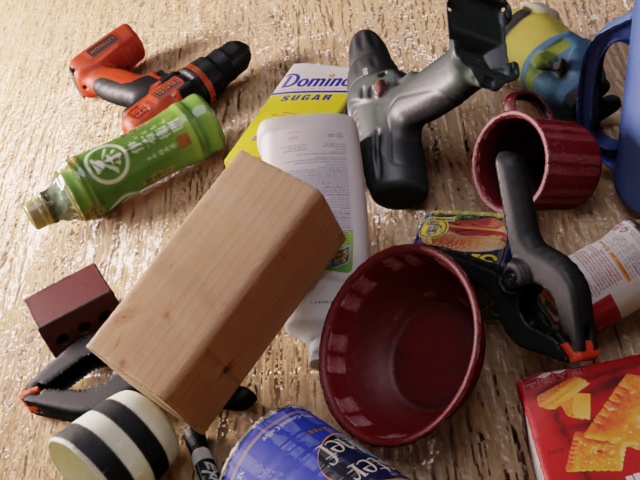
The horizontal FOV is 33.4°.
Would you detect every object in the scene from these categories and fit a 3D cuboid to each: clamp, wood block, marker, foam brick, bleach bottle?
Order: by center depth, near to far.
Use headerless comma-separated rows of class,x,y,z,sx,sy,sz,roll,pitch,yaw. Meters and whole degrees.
clamp,0.149,0.031,0.827,0.039,0.120,0.171,-3,57,-35
marker,-0.087,0.193,0.848,0.020,0.020,0.121,-23,42,-6
wood block,-0.080,0.042,0.878,0.090,0.090,0.206,29,74,28
clamp,-0.159,0.117,0.942,0.210,0.036,0.165,-24,45,-5
bleach bottle,-0.006,0.001,0.967,0.102,0.068,0.251,-4,57,4
foam brick,-0.229,0.069,1.003,0.078,0.053,0.051,-29,43,-12

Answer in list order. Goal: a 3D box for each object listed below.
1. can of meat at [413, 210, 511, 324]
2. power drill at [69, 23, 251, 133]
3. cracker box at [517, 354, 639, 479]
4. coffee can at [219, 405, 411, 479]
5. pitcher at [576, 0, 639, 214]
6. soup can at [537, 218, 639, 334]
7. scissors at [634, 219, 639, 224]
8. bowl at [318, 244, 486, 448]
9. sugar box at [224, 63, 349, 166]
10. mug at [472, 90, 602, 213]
can of meat,0.127,0.021,0.931,0.102,0.057,0.083,5,44,23
power drill,-0.197,-0.199,1.274,0.184,0.057,0.188,-40,46,-23
cracker box,0.230,0.161,0.703,0.164,0.072,0.213,-12,28,6
coffee can,0.011,0.193,0.751,0.140,0.103,0.102,28,58,39
pitcher,0.309,-0.143,0.901,0.149,0.243,0.145,-12,38,-3
soup can,0.222,0.036,0.857,0.102,0.068,0.068,-32,42,3
scissors,0.277,0.056,0.871,0.096,0.016,0.202,-16,42,5
bowl,0.075,0.087,0.846,0.162,0.055,0.162,-19,61,39
sugar box,-0.020,-0.121,1.139,0.093,0.048,0.176,10,50,24
mug,0.196,-0.079,0.964,0.081,0.093,0.117,0,73,-37
